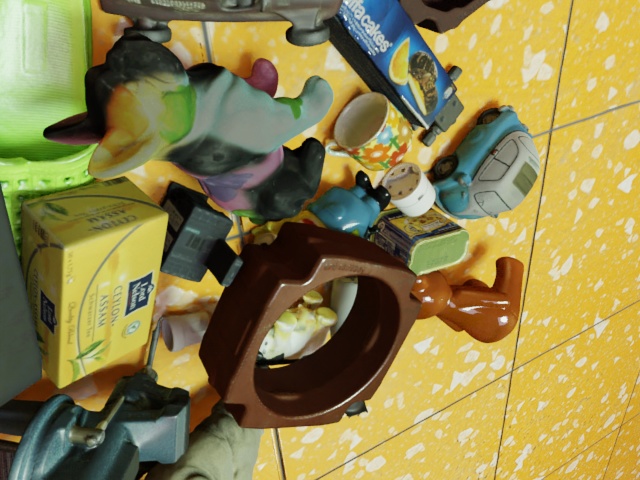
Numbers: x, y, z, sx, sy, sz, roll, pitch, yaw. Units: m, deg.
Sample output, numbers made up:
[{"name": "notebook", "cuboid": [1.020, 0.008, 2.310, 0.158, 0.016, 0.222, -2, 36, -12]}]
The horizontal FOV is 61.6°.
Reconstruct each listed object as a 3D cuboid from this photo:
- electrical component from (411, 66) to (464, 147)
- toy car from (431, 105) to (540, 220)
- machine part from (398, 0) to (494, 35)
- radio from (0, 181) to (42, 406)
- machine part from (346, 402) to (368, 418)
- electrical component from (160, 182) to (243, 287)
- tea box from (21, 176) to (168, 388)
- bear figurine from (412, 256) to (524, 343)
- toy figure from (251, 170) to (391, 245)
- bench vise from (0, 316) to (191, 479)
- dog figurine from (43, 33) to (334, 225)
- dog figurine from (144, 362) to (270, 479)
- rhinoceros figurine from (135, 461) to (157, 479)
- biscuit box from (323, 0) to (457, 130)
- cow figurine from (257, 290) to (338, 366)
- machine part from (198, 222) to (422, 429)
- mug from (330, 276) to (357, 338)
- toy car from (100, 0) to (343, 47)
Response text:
[{"name": "electrical component", "cuboid": [0.148, -0.164, 0.659, 0.063, 0.021, 0.094, 35, 94, -41]}, {"name": "toy car", "cuboid": [0.231, -0.089, 0.704, 0.161, 0.103, 0.109, -51, 132, 5]}, {"name": "machine part", "cuboid": [0.122, -0.305, 0.541, 0.179, 0.056, 0.179, -15, 122, -24]}, {"name": "radio", "cuboid": [-0.293, 0.015, 0.398, 0.073, 0.131, 0.229, -38, 139, -53]}, {"name": "machine part", "cuboid": [0.052, 0.201, 0.797, 0.084, 0.039, 0.138, -22, 124, -32]}, {"name": "electrical component", "cuboid": [-0.122, 0.001, 0.516, 0.047, 0.119, 0.074, 23, 104, -39]}, {"name": "tea box", "cuboid": [-0.202, 0.038, 0.476, 0.098, 0.068, 0.169, -27, 146, -45]}, {"name": "bear figurine", "cuboid": [0.185, 0.072, 0.775, 0.196, 0.132, 0.120, 22, 142, -10]}, {"name": "toy figure", "cuboid": [0.001, 0.000, 0.621, 0.180, 0.082, 0.089, -37, 128, -12]}, {"name": "bench vise", "cuboid": [-0.256, 0.184, 0.521, 0.241, 0.224, 0.128, 7, 122, -1]}, {"name": "dog figurine", "cuboid": [-0.104, -0.077, 0.455, 0.219, 0.109, 0.191, -24, 137, -38]}, {"name": "dog figurine", "cuboid": [-0.128, 0.230, 0.624, 0.172, 0.121, 0.190, 33, 56, -54]}, {"name": "rhinoceros figurine", "cuboid": [-0.261, 0.280, 0.621, 0.190, 0.073, 0.112, -41, 144, -12]}, {"name": "biscuit box", "cuboid": [0.063, -0.202, 0.556, 0.059, 0.063, 0.202, -52, 130, 1]}, {"name": "cow figurine", "cuboid": [-0.064, 0.116, 0.647, 0.167, 0.068, 0.098, -1, 123, -42]}, {"name": "machine part", "cuboid": [-0.009, 0.090, 0.558, 0.201, 0.087, 0.201, 13, 109, -38]}, {"name": "mug", "cuboid": [0.061, 0.089, 0.701, 0.110, 0.081, 0.107, -7, 115, 7]}, {"name": "toy car", "cuboid": [-0.079, -0.206, 0.440, 0.202, 0.053, 0.089, -3, 122, -9]}]
